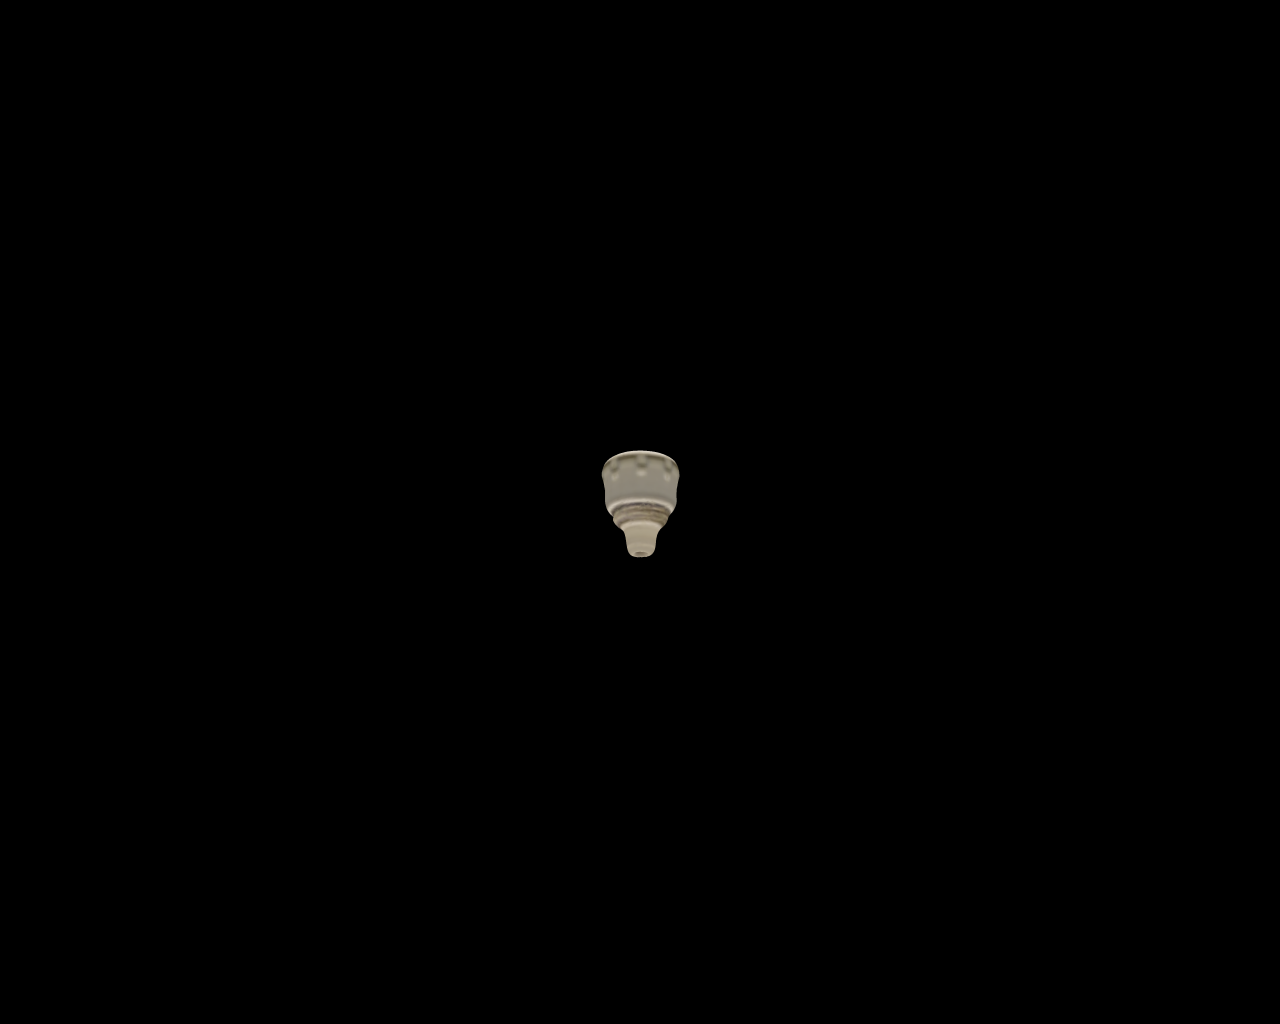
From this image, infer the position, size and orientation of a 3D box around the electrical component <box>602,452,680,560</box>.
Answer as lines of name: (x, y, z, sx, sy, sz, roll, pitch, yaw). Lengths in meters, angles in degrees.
electrical component: (0.001, -0.003, 0.650, 0.048, 0.062, 0.048, 0, -19, 0)
